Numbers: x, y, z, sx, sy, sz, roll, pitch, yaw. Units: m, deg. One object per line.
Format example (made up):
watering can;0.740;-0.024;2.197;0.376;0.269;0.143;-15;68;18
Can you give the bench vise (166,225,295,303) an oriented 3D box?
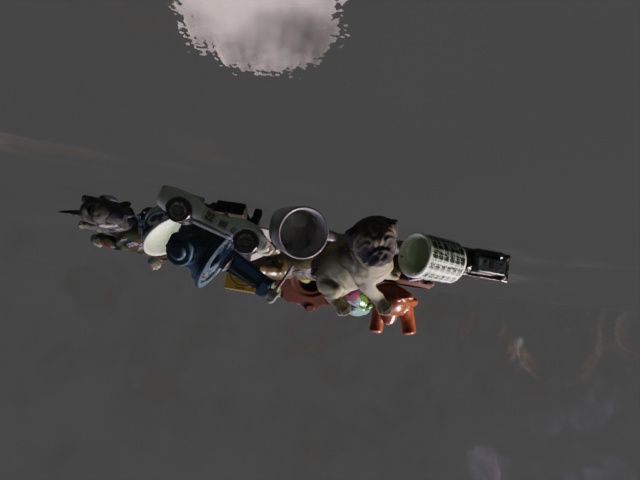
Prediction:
bench vise;-0.175;0.037;1.008;0.241;0.129;0.223;34;-177;5

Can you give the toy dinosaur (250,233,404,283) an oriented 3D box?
toy dinosaur;0.017;0.032;1.100;0.472;0.105;0.198;-3;171;25

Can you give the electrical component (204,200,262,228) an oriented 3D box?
electrical component;-0.153;-0.043;0.937;0.102;0.045;0.078;5;146;9

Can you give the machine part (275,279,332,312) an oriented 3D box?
machine part;-0.023;0.085;1.276;0.179;0.179;0.056;8;-152;3

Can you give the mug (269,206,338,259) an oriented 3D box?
mug;-0.032;-0.018;0.864;0.109;0.080;0.107;1;-171;-24

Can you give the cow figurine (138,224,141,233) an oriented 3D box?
cow figurine;-0.357;-0.013;1.328;0.127;0.085;0.194;11;176;45

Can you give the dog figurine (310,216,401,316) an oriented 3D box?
dog figurine;0.049;0.026;0.886;0.172;0.121;0.190;-4;140;13

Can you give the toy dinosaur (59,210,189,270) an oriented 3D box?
toy dinosaur;-0.467;-0.007;1.442;0.192;0.131;0.404;-12;158;38

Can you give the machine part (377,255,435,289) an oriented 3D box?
machine part;0.176;0.063;1.284;0.201;0.087;0.201;8;173;10

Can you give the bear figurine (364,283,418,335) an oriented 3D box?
bear figurine;0.164;0.162;1.235;0.120;0.131;0.196;1;179;10

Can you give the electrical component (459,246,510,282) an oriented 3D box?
electrical component;0.312;0.050;1.085;0.115;0.058;0.134;8;175;-12

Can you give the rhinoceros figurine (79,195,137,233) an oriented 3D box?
rhinoceros figurine;-0.446;-0.050;1.135;0.112;0.073;0.190;10;175;-2

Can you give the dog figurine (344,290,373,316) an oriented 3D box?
dog figurine;0.041;0.108;1.397;0.192;0.108;0.219;49;-168;28

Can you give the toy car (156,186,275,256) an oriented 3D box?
toy car;-0.164;-0.027;0.857;0.202;0.056;0.073;25;176;-1

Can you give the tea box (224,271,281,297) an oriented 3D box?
tea box;-0.168;0.088;1.374;0.068;0.098;0.170;14;170;-39

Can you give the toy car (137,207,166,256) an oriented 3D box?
toy car;-0.324;-0.013;1.187;0.162;0.103;0.109;7;174;-1
